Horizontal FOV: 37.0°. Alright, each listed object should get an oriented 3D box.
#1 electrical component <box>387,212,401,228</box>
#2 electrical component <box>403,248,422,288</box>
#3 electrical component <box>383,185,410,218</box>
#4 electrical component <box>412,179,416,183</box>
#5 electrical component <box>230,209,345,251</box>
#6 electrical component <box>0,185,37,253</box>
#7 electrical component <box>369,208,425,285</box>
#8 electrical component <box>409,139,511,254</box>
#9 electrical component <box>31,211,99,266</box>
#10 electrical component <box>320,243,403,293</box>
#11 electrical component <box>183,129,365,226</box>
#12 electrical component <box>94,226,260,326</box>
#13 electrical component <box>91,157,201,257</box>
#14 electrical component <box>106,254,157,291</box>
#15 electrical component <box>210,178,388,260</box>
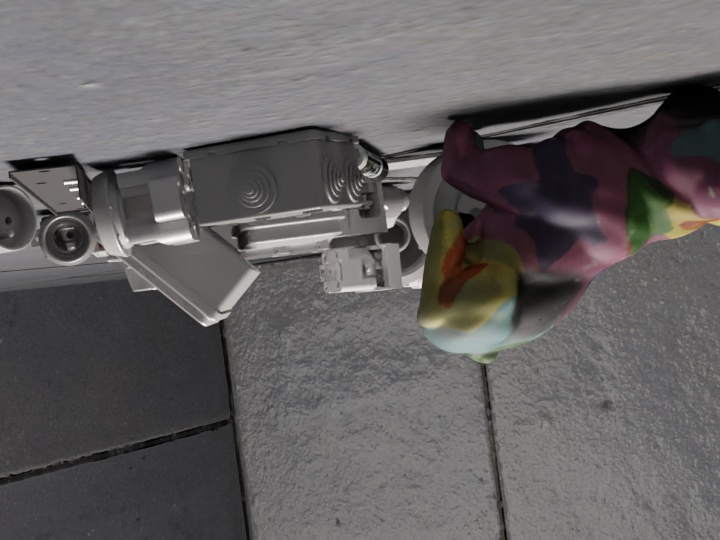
[{"bbox_3d":[0.010,-0.064,1.142,0.043,0.043,0.062,-8,178,39],"label":"electrical component"},{"bbox_3d":[0.074,-0.036,1.318,0.057,0.113,0.078,-10,180,-5],"label":"electrical component"},{"bbox_3d":[0.033,-0.071,1.111,0.035,0.035,0.061,-8,-179,45],"label":"electrical component"},{"bbox_3d":[0.084,-0.067,1.088,0.066,0.055,0.048,-8,180,39],"label":"electrical component"},{"bbox_3d":[-0.060,-0.049,0.834,0.078,0.057,0.113,-8,180,-11],"label":"electrical component"},{"bbox_3d":[-0.267,-0.029,0.701,0.077,0.043,0.079,-7,178,33],"label":"electrical component"},{"bbox_3d":[0.037,-0.037,1.239,0.108,0.108,0.060,-8,174,-1],"label":"electrical component"},{"bbox_3d":[0.090,-0.047,0.843,0.108,0.108,0.060,-8,-174,-16],"label":"electrical component"},{"bbox_3d":[-0.253,-0.029,0.934,0.066,0.048,0.055,-8,-173,-10],"label":"electrical component"},{"bbox_3d":[0.000,0.000,0.992,0.064,0.042,0.081,-6,178,-24],"label":"electrical component"},{"bbox_3d":[-0.052,-0.057,0.683,0.100,0.048,0.100,-7,-178,18],"label":"electrical component"},{"bbox_3d":[-0.134,-0.012,0.810,0.056,0.109,0.109,-51,-178,-3],"label":"electrical component"},{"bbox_3d":[-0.138,-0.040,0.692,0.057,0.058,0.078,-11,180,0],"label":"electrical component"},{"bbox_3d":[-0.195,-0.020,0.947,0.043,0.077,0.079,-8,179,32],"label":"electrical component"},{"bbox_3d":[-0.058,-0.046,0.974,0.089,0.061,0.150,-8,179,44],"label":"electrical component"}]
